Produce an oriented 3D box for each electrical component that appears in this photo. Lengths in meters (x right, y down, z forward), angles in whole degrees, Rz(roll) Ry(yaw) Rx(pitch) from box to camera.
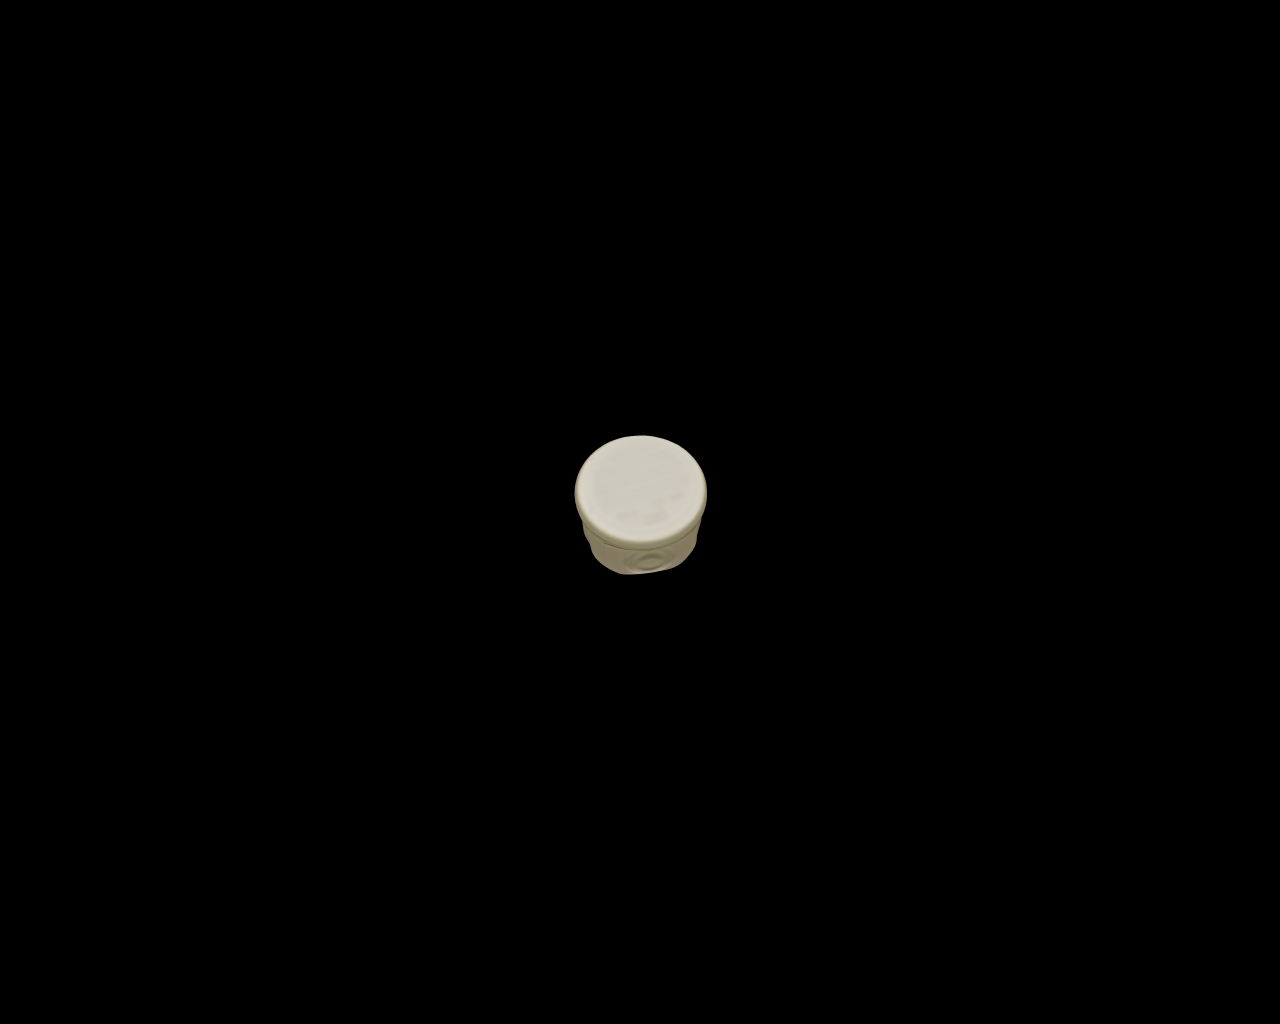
[{"bbox_3d":[0.001,-0.003,0.650,0.080,0.080,0.050,0,-32,0],"label":"electrical component"}]
